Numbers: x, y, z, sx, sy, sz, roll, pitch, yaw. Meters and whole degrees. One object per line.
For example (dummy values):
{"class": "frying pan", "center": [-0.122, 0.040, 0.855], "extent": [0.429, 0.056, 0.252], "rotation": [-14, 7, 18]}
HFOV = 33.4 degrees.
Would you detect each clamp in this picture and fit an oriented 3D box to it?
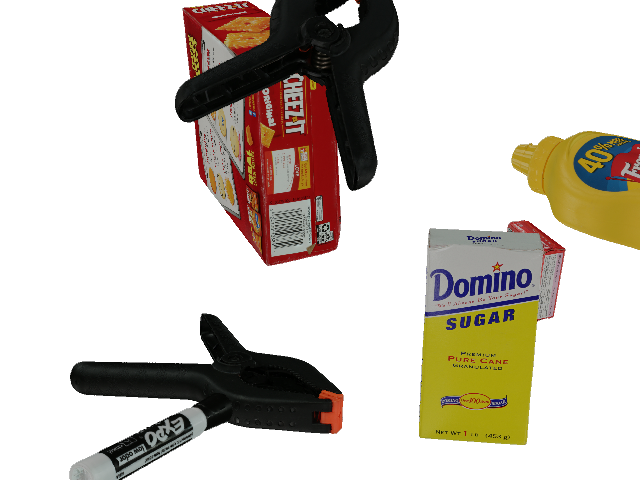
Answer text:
{"class": "clamp", "center": [0.007, -0.104, 0.635], "extent": [0.120, 0.171, 0.039], "rotation": [33, -30, 5]}
{"class": "clamp", "center": [-0.067, 0.105, 0.845], "extent": [0.210, 0.036, 0.164], "rotation": [10, 19, 27]}

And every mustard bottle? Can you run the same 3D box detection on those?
{"class": "mustard bottle", "center": [0.211, -0.031, 0.701], "extent": [0.192, 0.058, 0.096], "rotation": [22, 41, 38]}

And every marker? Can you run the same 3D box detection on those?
{"class": "marker", "center": [-0.088, 0.109, 0.588], "extent": [0.020, 0.020, 0.120], "rotation": [0, 12, 33]}

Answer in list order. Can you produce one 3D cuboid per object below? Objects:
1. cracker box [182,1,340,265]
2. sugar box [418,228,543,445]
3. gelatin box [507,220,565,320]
{"class": "cracker box", "center": [-0.052, -0.099, 0.899], "extent": [0.072, 0.164, 0.214], "rotation": [-11, 27, -17]}
{"class": "sugar box", "center": [0.131, 0.080, 0.884], "extent": [0.093, 0.176, 0.048], "rotation": [2, 21, 6]}
{"class": "gelatin box", "center": [0.231, 0.033, 1.175], "extent": [0.030, 0.089, 0.073], "rotation": [-9, 30, -20]}
